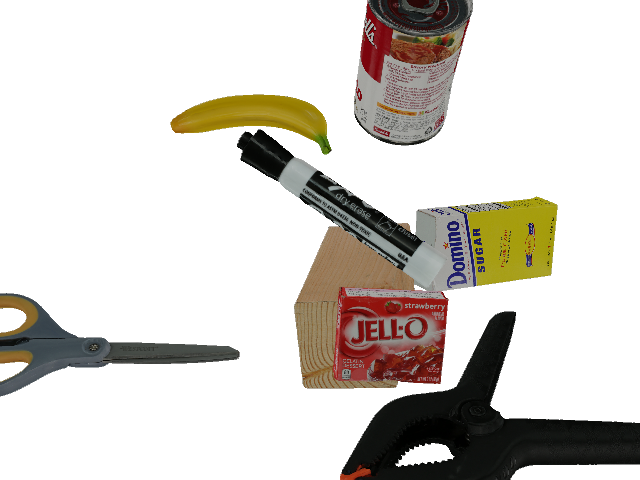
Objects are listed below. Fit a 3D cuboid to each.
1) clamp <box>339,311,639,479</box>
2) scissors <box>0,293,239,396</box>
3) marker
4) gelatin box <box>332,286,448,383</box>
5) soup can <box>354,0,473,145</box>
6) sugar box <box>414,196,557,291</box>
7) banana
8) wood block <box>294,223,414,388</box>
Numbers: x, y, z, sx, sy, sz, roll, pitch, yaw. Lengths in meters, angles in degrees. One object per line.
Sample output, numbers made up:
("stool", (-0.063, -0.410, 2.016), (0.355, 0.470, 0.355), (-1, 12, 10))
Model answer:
("clamp", (0.097, 0.115, 0.680), (0.209, 0.036, 0.165), (-15, 33, -21))
("scissors", (-0.161, 0.063, 0.722), (0.201, 0.016, 0.096), (-10, 44, -6))
("marker", (0.009, -0.018, 0.537), (0.121, 0.020, 0.020), (35, 4, 7))
("gelatin box", (0.057, 0.078, 0.875), (0.089, 0.073, 0.030), (3, 12, -4))
("soup can", (0.060, -0.122, 0.718), (0.068, 0.068, 0.102), (0, -39, -5))
("sugar box", (0.195, 0.004, 1.259), (0.175, 0.093, 0.048), (-8, 18, -29))
("banana", (-0.074, -0.142, 1.238), (0.198, 0.037, 0.069), (8, 41, 16))
("wood block", (0.040, 0.059, 1.056), (0.091, 0.090, 0.206), (-2, 20, 10))
